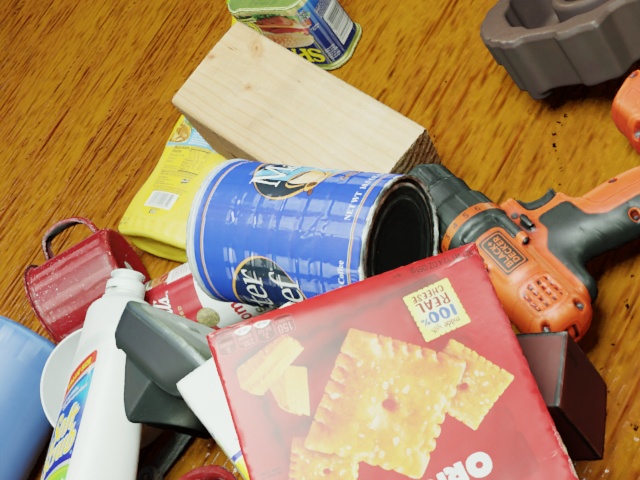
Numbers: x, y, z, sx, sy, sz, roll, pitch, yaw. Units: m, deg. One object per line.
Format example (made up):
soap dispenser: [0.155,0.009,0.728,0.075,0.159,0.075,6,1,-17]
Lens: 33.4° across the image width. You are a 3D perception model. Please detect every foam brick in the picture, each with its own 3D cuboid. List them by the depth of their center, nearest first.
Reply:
foam brick: [0.140,0.097,0.663,0.051,0.078,0.053,-8,53,32]

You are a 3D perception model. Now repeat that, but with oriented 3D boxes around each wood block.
wood block: [-0.008,-0.079,0.856,0.206,0.090,0.090,35,82,31]

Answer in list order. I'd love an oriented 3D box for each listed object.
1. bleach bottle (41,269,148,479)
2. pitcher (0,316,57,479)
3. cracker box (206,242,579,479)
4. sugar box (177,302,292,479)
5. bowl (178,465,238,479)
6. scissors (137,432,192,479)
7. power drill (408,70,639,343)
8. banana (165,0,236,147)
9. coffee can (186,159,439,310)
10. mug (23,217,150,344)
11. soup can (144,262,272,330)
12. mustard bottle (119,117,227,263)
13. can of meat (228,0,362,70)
bleach bottle: [-0.168,0.144,0.800,0.103,0.068,0.251,-34,44,53]
pitcher: [-0.310,0.189,0.897,0.149,0.145,0.242,15,64,29]
cracker box: [0.046,0.127,0.578,0.164,0.072,0.214,-18,67,-5]
sugar box: [0.000,0.131,0.653,0.093,0.048,0.176,-35,61,-12]
bowl: [-0.072,0.235,0.710,0.162,0.055,0.162,-36,41,39]
scissors: [-0.152,0.192,0.848,0.096,0.016,0.201,9,64,40]
power drill: [0.169,-0.033,0.731,0.187,0.057,0.185,-37,51,-2]
banana: [-0.094,-0.167,1.059,0.070,0.037,0.197,-14,49,50]
coffee can: [-0.005,0.001,0.721,0.141,0.102,0.102,8,64,32]
mug: [-0.206,0.033,0.946,0.081,0.093,0.117,-30,71,7]
soup can: [-0.085,0.045,0.871,0.102,0.068,0.068,-25,47,19]
mustard bottle: [-0.102,-0.073,0.977,0.096,0.058,0.191,11,66,39]
can of meat: [-0.025,-0.208,1.001,0.102,0.083,0.057,8,63,39]
